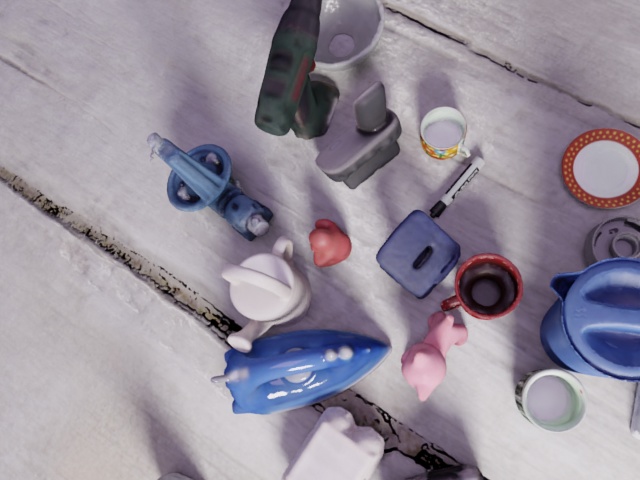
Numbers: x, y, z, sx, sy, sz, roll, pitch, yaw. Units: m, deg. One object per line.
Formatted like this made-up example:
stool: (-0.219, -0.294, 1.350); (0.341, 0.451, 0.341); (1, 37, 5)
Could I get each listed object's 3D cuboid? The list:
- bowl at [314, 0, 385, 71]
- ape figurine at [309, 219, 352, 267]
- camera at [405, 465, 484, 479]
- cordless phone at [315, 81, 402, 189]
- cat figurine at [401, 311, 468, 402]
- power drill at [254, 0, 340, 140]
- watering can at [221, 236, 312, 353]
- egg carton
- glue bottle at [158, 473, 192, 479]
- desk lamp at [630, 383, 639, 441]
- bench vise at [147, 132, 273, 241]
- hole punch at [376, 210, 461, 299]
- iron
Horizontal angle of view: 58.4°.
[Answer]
bowl: (0.033, -0.357, 0.990); (0.167, 0.075, 0.167); (-3, 76, 11)
ape figurine: (0.008, 0.003, 0.896); (0.076, 0.092, 0.078); (21, 81, 16)
camera: (0.163, 0.385, 0.764); (0.143, 0.101, 0.137); (-17, 73, 8)
cordless phone: (0.052, -0.167, 0.880); (0.147, 0.185, 0.094); (-43, 72, -1)
cat figurine: (0.158, 0.160, 0.812); (0.067, 0.118, 0.128); (29, 84, 17)
power drill: (-0.030, -0.258, 0.908); (0.075, 0.209, 0.230); (16, 80, 16)
watering can: (-0.082, 0.078, 0.843); (0.100, 0.194, 0.173); (-4, 75, 11)
egg carton: (0.019, 0.324, 0.826); (0.107, 0.069, 0.150); (31, 84, 17)
glue bottle: (-0.221, 0.370, 0.810); (0.078, 0.173, 0.037); (17, 80, 16)
desk lamp: (0.450, 0.234, 0.682); (0.117, 0.214, 0.203); (11, 79, 15)
bench vise: (-0.164, -0.093, 0.889); (0.207, 0.220, 0.121); (19, 81, 16)
hole punch: (0.151, 0.022, 0.862); (0.101, 0.091, 0.109); (39, 87, 18)
iron: (-0.027, 0.180, 0.833); (0.258, 0.141, 0.118); (-15, 74, 8)
